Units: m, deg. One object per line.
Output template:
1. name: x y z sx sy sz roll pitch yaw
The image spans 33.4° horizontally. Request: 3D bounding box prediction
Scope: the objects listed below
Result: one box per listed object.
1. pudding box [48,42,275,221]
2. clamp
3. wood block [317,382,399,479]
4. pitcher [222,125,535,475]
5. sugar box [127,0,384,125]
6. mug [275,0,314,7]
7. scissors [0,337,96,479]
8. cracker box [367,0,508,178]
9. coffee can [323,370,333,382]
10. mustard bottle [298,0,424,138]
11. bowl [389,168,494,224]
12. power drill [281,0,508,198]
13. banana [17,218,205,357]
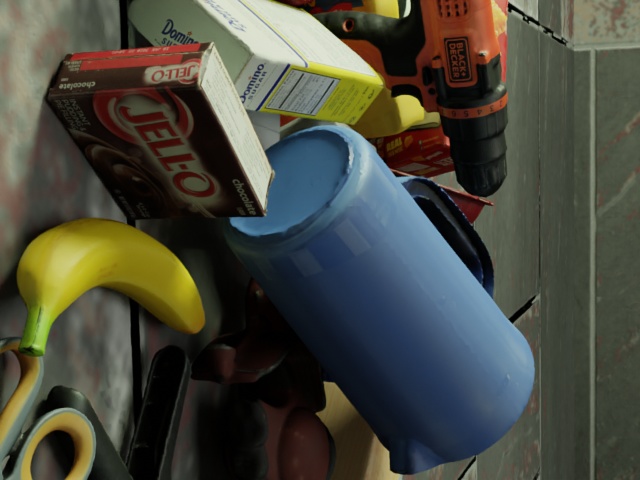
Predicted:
1. pudding box: -0.085 -0.058 0.597 0.113 0.090 0.039 63 33 -51
2. clamp: -0.104 0.146 0.623 0.120 0.039 0.171 -27 116 -56
3. wood block: -0.001 0.222 0.833 0.090 0.091 0.206 68 30 -47
4. pitcher: 0.044 0.031 0.730 0.242 0.145 0.149 52 9 -37
5. sugar box: -0.037 -0.122 0.692 0.048 0.093 0.175 -54 157 22
6. mug: -0.031 -0.229 0.756 0.081 0.093 0.117 54 16 -66
7. scissors: -0.157 0.143 0.488 0.096 0.016 0.201 41 51 -42
8. cracker box: 0.107 -0.170 1.011 0.072 0.164 0.213 8 80 -24
9. coffee can: 0.052 0.080 0.952 0.102 0.103 0.140 13 78 -69
10. mustard bottle: 0.023 -0.181 0.873 0.058 0.096 0.191 -28 112 -35
11. bowl: 0.066 -0.031 0.933 0.162 0.162 0.055 9 100 -69
12. power drill: 0.049 -0.116 0.818 0.057 0.188 0.184 -56 140 -58
13. banana: -0.115 0.023 0.595 0.197 0.037 0.069 4 90 -71
